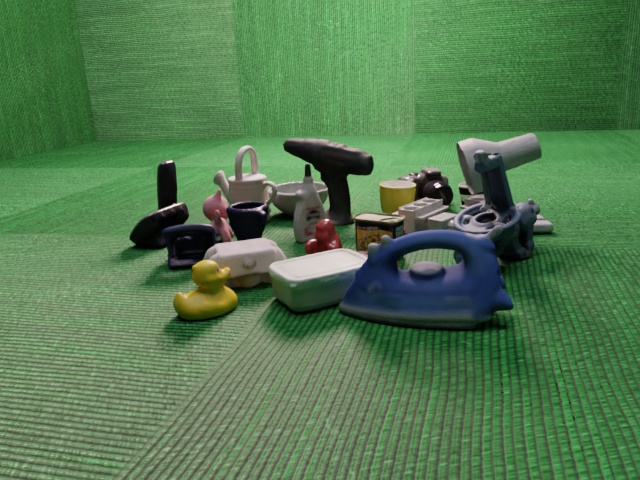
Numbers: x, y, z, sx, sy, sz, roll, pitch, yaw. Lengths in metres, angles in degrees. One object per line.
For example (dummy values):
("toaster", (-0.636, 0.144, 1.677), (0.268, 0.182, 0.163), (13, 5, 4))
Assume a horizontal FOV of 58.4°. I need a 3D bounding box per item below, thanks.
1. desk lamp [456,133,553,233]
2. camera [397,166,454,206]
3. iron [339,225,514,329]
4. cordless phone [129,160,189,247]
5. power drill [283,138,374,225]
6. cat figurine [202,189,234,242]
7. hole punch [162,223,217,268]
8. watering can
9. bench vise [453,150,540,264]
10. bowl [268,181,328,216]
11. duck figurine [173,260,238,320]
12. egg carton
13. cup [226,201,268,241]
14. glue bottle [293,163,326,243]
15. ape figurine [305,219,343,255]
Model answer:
("desk lamp", (0.404, -0.126, 1.267), (0.203, 0.214, 0.118), (-2, 17, 3))
("camera", (0.286, -0.137, 1.520), (0.143, 0.101, 0.136), (-6, 17, -9))
("iron", (0.153, 0.047, 0.862), (0.258, 0.141, 0.119), (0, 17, 9))
("cordless phone", (-0.374, -0.085, 1.318), (0.094, 0.185, 0.148), (4, 18, 22))
("power drill", (0.020, -0.146, 1.410), (0.229, 0.208, 0.076), (3, 18, 19))
("cat figurine", (-0.236, -0.056, 1.314), (0.067, 0.118, 0.127), (-6, 17, -9))
("hole punch", (-0.266, 0.001, 1.174), (0.109, 0.091, 0.101), (-5, 17, -7))
("watering can", (-0.191, -0.142, 1.457), (0.172, 0.194, 0.101), (-2, 17, 4))
("bench vise", (0.326, -0.066, 1.070), (0.121, 0.220, 0.208), (10, 21, 37))
("bowl", (-0.055, -0.105, 1.519), (0.167, 0.075, 0.167), (-3, 17, 1))
("duck figurine", (-0.186, 0.076, 0.922), (0.105, 0.086, 0.077), (-13, 20, -30))
("egg carton", (-0.138, 0.044, 1.047), (0.150, 0.069, 0.107), (-8, 17, -15))
("cup", (-0.147, -0.029, 1.247), (0.092, 0.095, 0.117), (-15, 21, -35))
("glue bottle", (-0.024, -0.084, 1.272), (0.078, 0.173, 0.037), (-14, 20, -33))
("ape figurine", (0.010, 0.004, 1.115), (0.076, 0.092, 0.077), (-13, 19, -30))
